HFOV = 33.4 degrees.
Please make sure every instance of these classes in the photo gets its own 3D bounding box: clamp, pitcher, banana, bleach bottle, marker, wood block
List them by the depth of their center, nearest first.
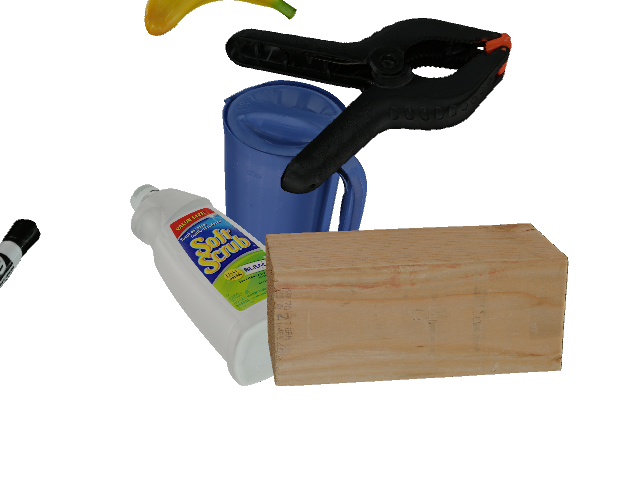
[{"bbox_3d":[0.036,-0.085,0.631,0.171,0.120,0.039,-9,-27,-6],"label":"clamp"},{"bbox_3d":[-0.205,0.025,0.655,0.020,0.020,0.121,0,36,17],"label":"marker"},{"bbox_3d":[0.065,0.045,0.784,0.206,0.090,0.091,-2,17,-6],"label":"wood block"},{"bbox_3d":[-0.102,0.022,0.949,0.102,0.068,0.251,-21,42,-32],"label":"bleach bottle"},{"bbox_3d":[-0.102,-0.232,1.003,0.197,0.070,0.037,-22,-28,-47],"label":"banana"},{"bbox_3d":[-0.036,-0.037,1.165,0.145,0.243,0.149,0,42,-7],"label":"pitcher"}]
